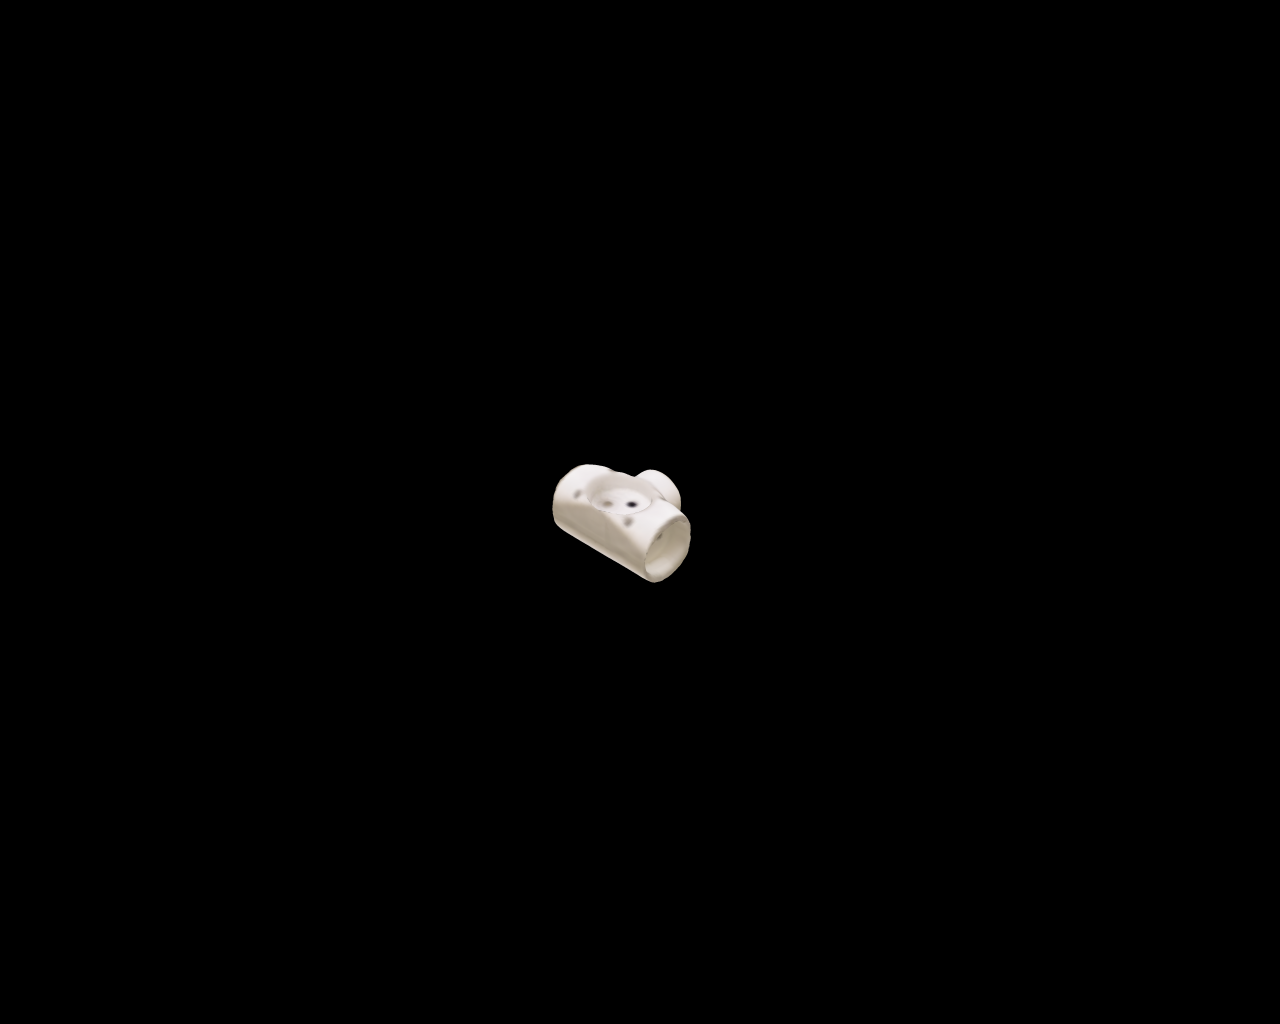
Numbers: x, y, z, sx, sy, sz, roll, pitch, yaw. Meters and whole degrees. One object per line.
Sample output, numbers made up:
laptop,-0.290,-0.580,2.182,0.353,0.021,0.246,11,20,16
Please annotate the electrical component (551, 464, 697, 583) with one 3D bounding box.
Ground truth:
electrical component,0.001,-0.003,0.650,0.077,0.044,0.079,30,46,33
